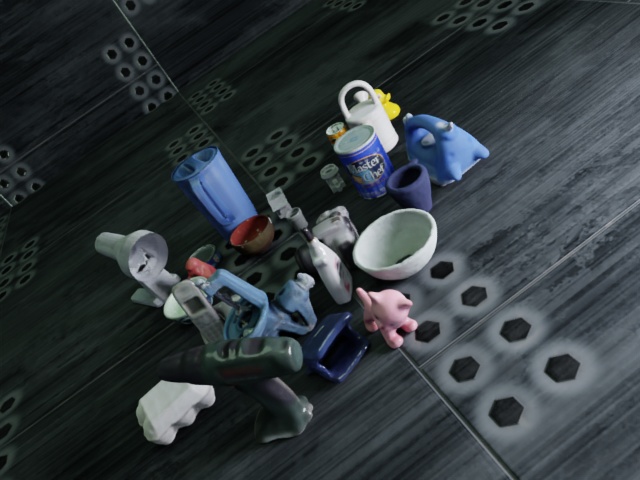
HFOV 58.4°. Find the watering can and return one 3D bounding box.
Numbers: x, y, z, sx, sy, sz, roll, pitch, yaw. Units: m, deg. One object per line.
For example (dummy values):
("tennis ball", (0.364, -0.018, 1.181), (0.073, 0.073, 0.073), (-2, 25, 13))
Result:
("watering can", (0.112, -0.317, 1.450), (0.101, 0.194, 0.172), (-34, 33, -2))

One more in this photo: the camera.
("camera", (0.011, 0.004, 1.204), (0.136, 0.101, 0.143), (-28, 33, 9))

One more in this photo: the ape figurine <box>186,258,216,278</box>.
("ape figurine", (-0.288, 0.080, 1.370), (0.077, 0.092, 0.076), (4, 48, 44))

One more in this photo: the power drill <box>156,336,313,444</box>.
("power drill", (-0.114, 0.234, 0.912), (0.229, 0.209, 0.075), (-21, 35, 19))

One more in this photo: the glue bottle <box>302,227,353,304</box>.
("glue bottle", (0.010, 0.041, 1.089), (0.037, 0.173, 0.078), (-22, 35, 17))

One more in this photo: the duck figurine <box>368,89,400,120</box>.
("duck figurine", (0.160, -0.376, 1.587), (0.104, 0.086, 0.077), (-3, 44, 38))

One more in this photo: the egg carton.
("egg carton", (-0.272, 0.308, 1.080), (0.150, 0.070, 0.107), (-42, 34, -14))

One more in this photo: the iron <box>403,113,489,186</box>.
("iron", (0.243, -0.222, 1.263), (0.119, 0.142, 0.257), (-39, 33, -8))

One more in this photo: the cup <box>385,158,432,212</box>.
("cup", (0.196, -0.105, 1.193), (0.091, 0.095, 0.118), (-9, 40, 33))

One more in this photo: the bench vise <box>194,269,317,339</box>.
("bench vise", (-0.122, 0.110, 1.069), (0.208, 0.220, 0.121), (-44, 34, -16))

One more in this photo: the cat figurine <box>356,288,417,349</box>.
("cat figurine", (0.107, 0.116, 0.961), (0.067, 0.118, 0.127), (-43, 34, -15))

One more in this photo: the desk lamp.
("desk lamp", (-0.445, 0.065, 1.411), (0.202, 0.214, 0.118), (1, 46, 41))

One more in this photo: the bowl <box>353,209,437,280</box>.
("bowl", (0.152, 0.021, 1.086), (0.167, 0.075, 0.167), (-22, 34, 17))

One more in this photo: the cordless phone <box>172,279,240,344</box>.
("cordless phone", (-0.192, 0.135, 1.130), (0.147, 0.185, 0.094), (-30, 33, 5))

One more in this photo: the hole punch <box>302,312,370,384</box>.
("hole punch", (0.012, 0.177, 0.987), (0.100, 0.091, 0.109), (11, 53, 48))
